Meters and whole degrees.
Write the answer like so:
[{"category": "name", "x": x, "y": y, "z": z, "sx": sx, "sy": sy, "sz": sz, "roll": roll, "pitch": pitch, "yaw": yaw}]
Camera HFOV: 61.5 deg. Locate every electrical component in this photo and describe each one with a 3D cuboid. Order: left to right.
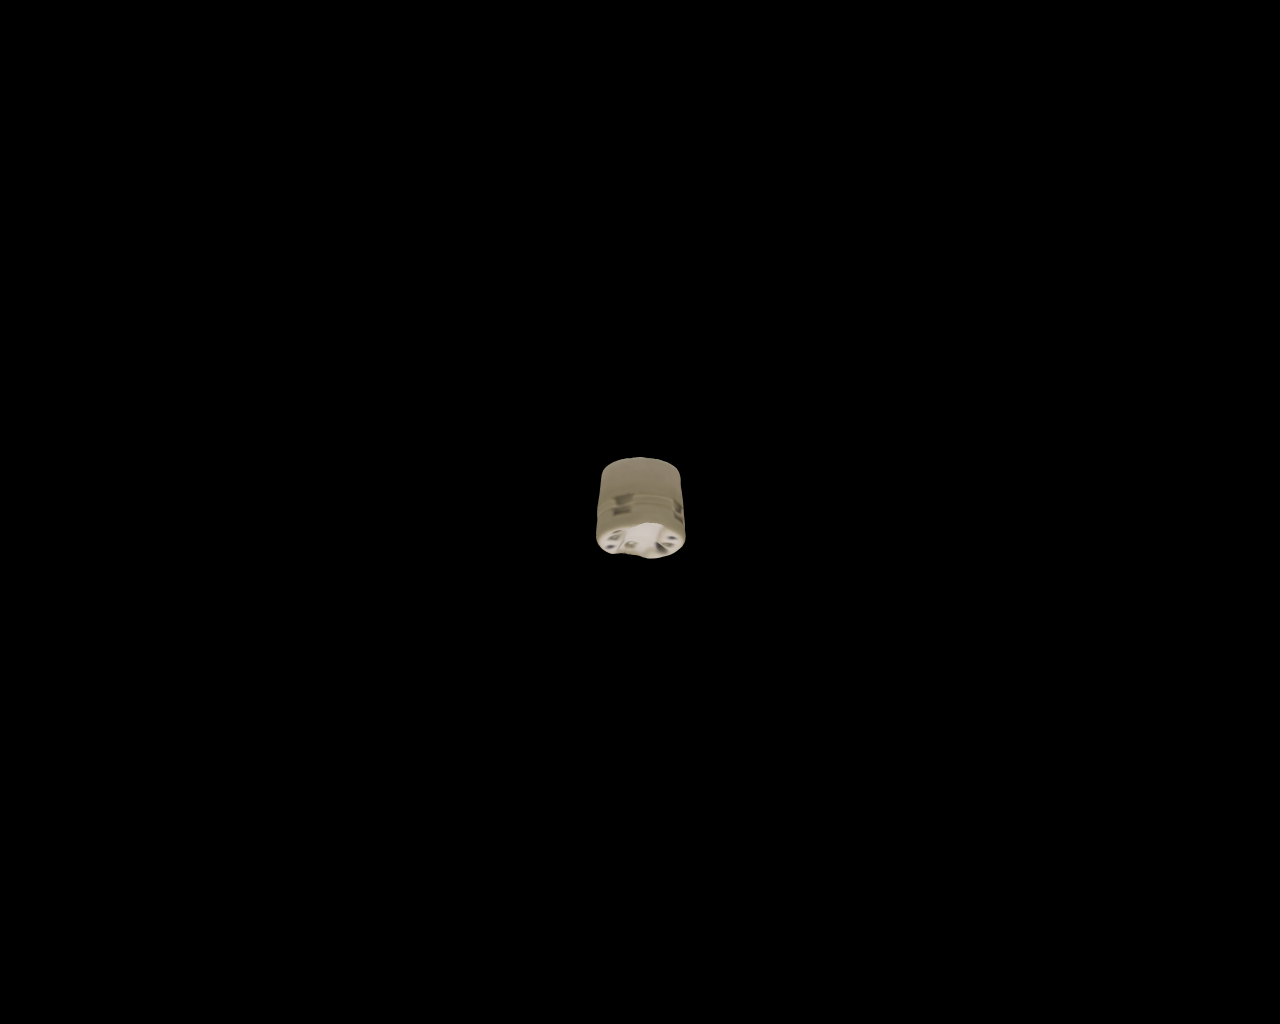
[{"category": "electrical component", "x": 0.001, "y": -0.003, "z": 0.650, "sx": 0.055, "sy": 0.047, "sz": 0.055, "roll": 0, "pitch": -23, "yaw": 0}]
